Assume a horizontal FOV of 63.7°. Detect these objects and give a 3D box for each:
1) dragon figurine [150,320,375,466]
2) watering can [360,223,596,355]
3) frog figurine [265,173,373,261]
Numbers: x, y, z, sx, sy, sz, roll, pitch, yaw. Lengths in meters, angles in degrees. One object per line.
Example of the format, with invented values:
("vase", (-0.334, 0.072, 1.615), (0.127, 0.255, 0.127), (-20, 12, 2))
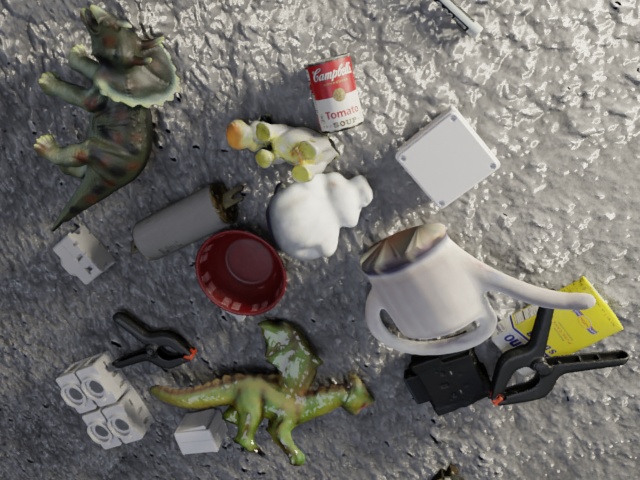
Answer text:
("dragon figurine", (-0.101, 0.259, 0.959), (0.410, 0.123, 0.242), (19, 96, 1))
("watering can", (0.205, 0.069, 0.791), (0.344, 0.106, 0.222), (-24, 105, 32))
("frog figurine", (0.002, -0.040, 0.797), (0.159, 0.123, 0.137), (-9, 90, 27))
